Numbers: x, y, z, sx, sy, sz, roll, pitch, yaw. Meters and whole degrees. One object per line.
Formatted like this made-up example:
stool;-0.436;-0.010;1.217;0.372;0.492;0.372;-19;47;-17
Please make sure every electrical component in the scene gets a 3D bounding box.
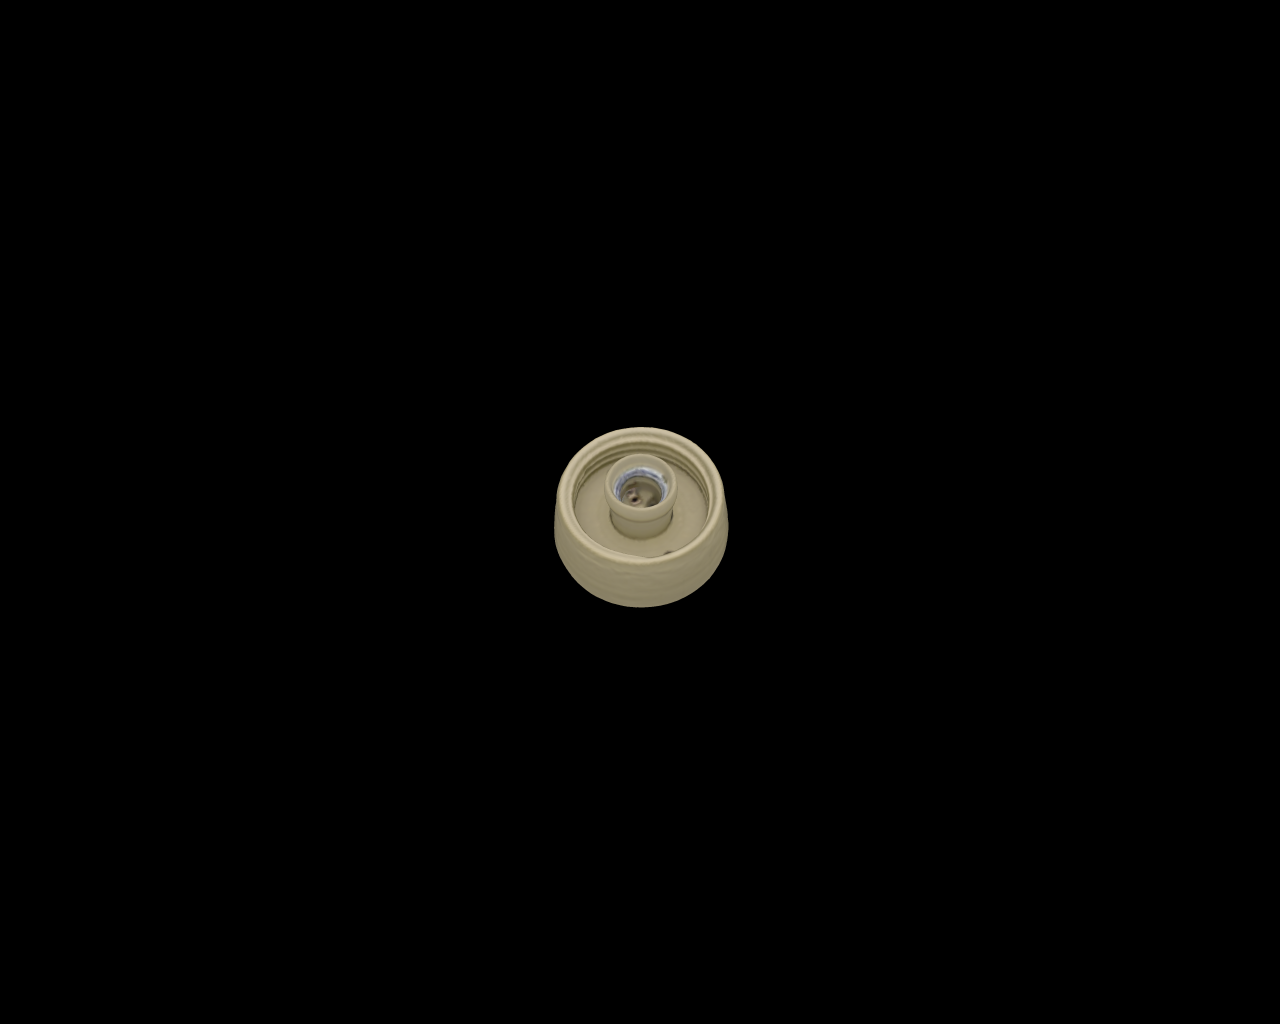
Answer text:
electrical component;0.001;-0.003;0.650;0.108;0.108;0.060;0;-32;0
